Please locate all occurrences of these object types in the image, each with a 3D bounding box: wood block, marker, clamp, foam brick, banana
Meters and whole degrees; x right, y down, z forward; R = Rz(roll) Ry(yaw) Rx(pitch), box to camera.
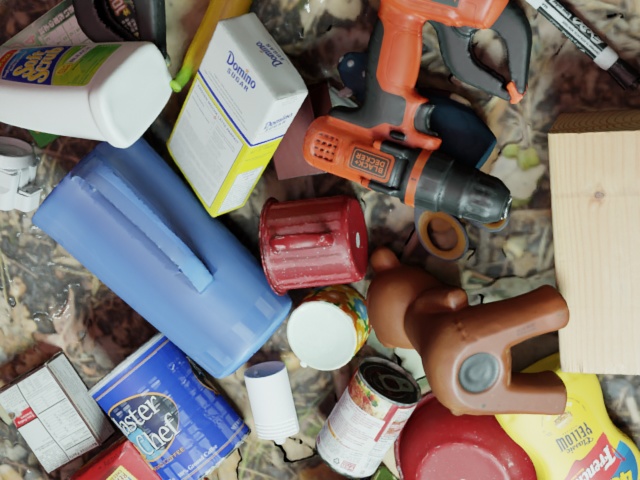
[{"bbox_3d":[0.247,0.001,0.897,0.091,0.090,0.206,0,107,21],"label":"wood block"},{"bbox_3d":[0.220,-0.169,0.890,0.121,0.020,0.020,43,116,2],"label":"marker"},{"bbox_3d":[0.133,-0.198,0.901,0.120,0.039,0.171,-39,94,32],"label":"clamp"},{"bbox_3d":[-0.017,-0.100,0.979,0.051,0.053,0.078,-7,104,22],"label":"foam brick"},{"bbox_3d":[-0.078,-0.223,0.953,0.037,0.069,0.198,24,110,-2],"label":"banana"},{"bbox_3d":[-0.214,-0.248,0.995,0.165,0.036,0.210,-20,100,26],"label":"clamp"}]

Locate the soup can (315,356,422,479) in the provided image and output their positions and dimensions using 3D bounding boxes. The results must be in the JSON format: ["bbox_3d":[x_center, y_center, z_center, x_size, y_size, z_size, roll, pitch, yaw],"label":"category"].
[{"bbox_3d":[0.046,0.173,1.037,0.068,0.068,0.102,31,115,8],"label":"soup can"}]

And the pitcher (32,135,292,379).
[{"bbox_3d":[-0.144,0.014,1.012,0.243,0.149,0.145,44,123,-3],"label":"pitcher"}]

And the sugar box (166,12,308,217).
[{"bbox_3d":[-0.078,-0.109,0.955,0.093,0.048,0.176,56,140,16],"label":"sugar box"}]

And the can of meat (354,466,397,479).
[{"bbox_3d":[0.033,0.277,1.058,0.084,0.102,0.057,-34,94,23],"label":"can of meat"}]

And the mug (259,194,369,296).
[{"bbox_3d":[-0.006,0.001,0.977,0.082,0.117,0.093,-6,85,16],"label":"mug"}]

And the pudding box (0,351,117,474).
[{"bbox_3d":[-0.293,0.192,1.183,0.090,0.039,0.113,-30,97,25],"label":"pudding box"}]

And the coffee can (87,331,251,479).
[{"bbox_3d":[-0.153,0.174,1.090,0.103,0.102,0.140,-39,92,26],"label":"coffee can"}]

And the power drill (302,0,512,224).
[{"bbox_3d":[0.090,-0.120,0.874,0.184,0.057,0.188,20,103,15],"label":"power drill"}]

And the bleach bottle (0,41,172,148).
[{"bbox_3d":[-0.265,-0.141,1.001,0.251,0.102,0.068,6,135,30],"label":"bleach bottle"}]

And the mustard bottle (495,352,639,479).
[{"bbox_3d":[0.241,0.202,0.977,0.096,0.058,0.191,-31,97,-3],"label":"mustard bottle"}]

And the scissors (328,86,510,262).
[{"bbox_3d":[0.077,-0.053,0.981,0.202,0.016,0.096,30,114,9],"label":"scissors"}]

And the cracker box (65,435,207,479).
[{"bbox_3d":[-0.181,0.322,1.166,0.164,0.072,0.213,-38,93,26],"label":"cracker box"}]

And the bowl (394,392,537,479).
[{"bbox_3d":[0.143,0.224,1.026,0.162,0.055,0.162,6,109,18],"label":"bowl"}]
